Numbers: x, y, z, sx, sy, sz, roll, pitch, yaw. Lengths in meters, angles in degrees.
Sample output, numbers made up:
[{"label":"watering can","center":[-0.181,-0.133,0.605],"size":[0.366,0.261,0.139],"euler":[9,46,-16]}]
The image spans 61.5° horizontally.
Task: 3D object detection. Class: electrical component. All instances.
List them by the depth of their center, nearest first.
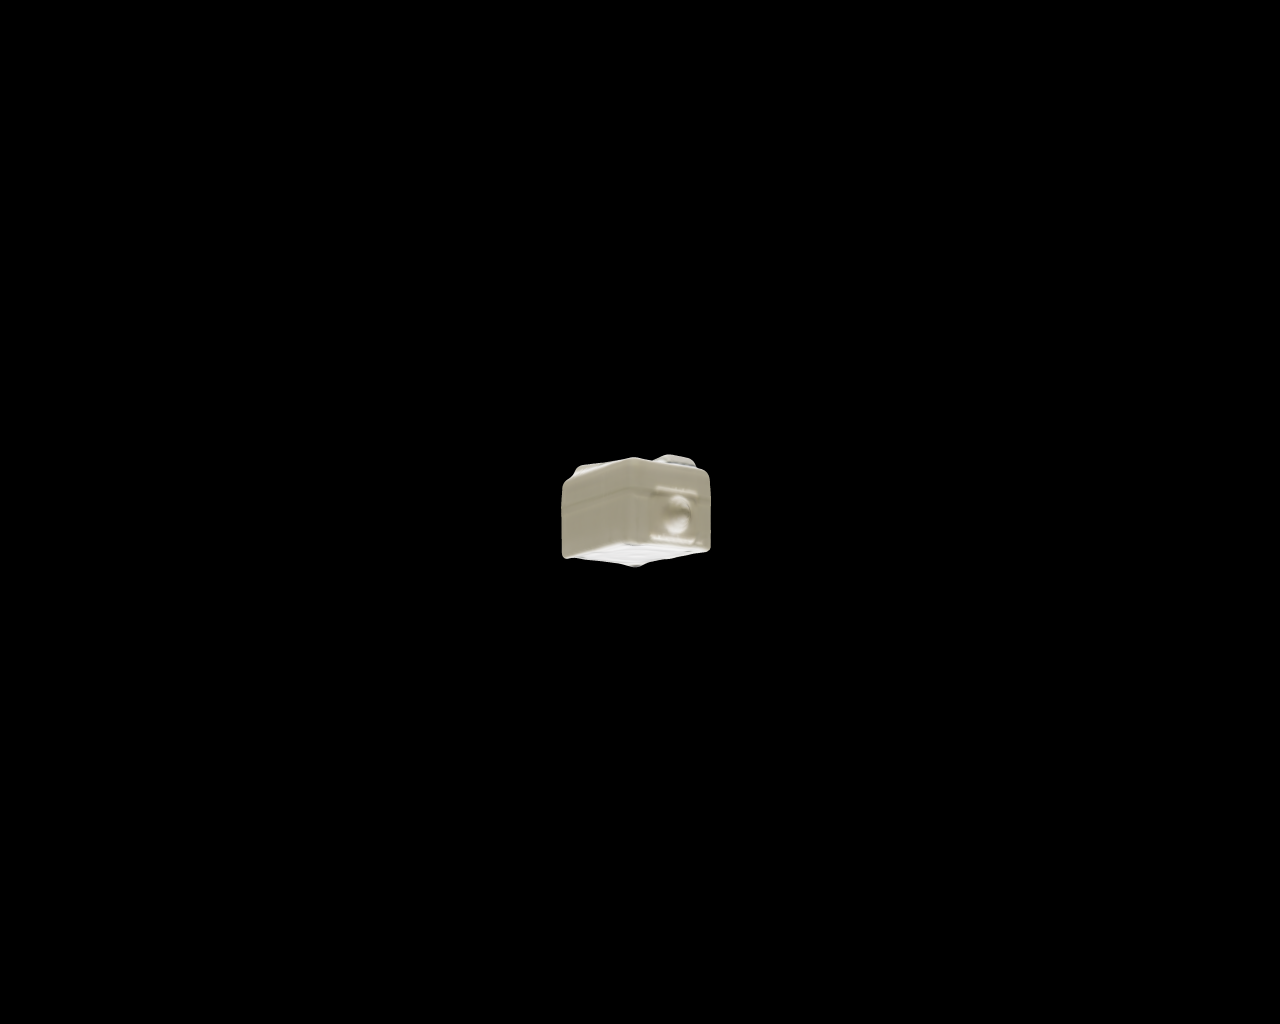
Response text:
[{"label":"electrical component","center":[0.001,-0.003,0.650],"size":[0.062,0.061,0.096],"euler":[8,-14,-35]}]
